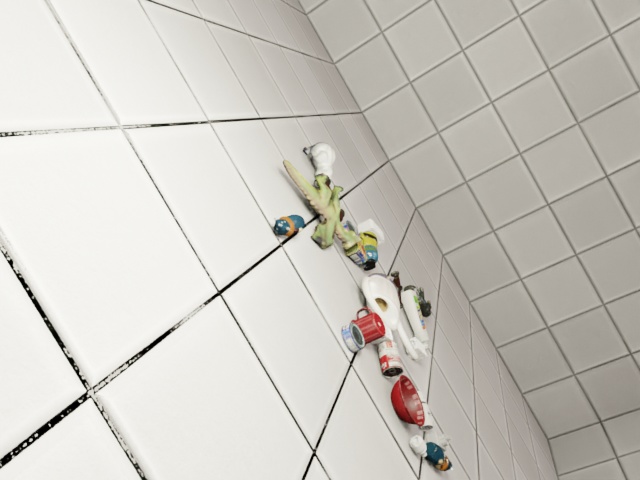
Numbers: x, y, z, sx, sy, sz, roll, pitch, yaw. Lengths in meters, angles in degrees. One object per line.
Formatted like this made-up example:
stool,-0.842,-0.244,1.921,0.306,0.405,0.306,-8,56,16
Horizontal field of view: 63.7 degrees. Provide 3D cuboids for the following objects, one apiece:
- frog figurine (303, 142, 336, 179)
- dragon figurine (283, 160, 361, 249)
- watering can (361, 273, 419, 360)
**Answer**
frog figurine,0.019,-0.307,2.043,0.162,0.123,0.134,60,-4,32
dragon figurine,0.005,-0.088,1.757,0.406,0.121,0.248,30,44,-42
watering can,0.248,0.255,1.849,0.344,0.103,0.229,53,20,-17
